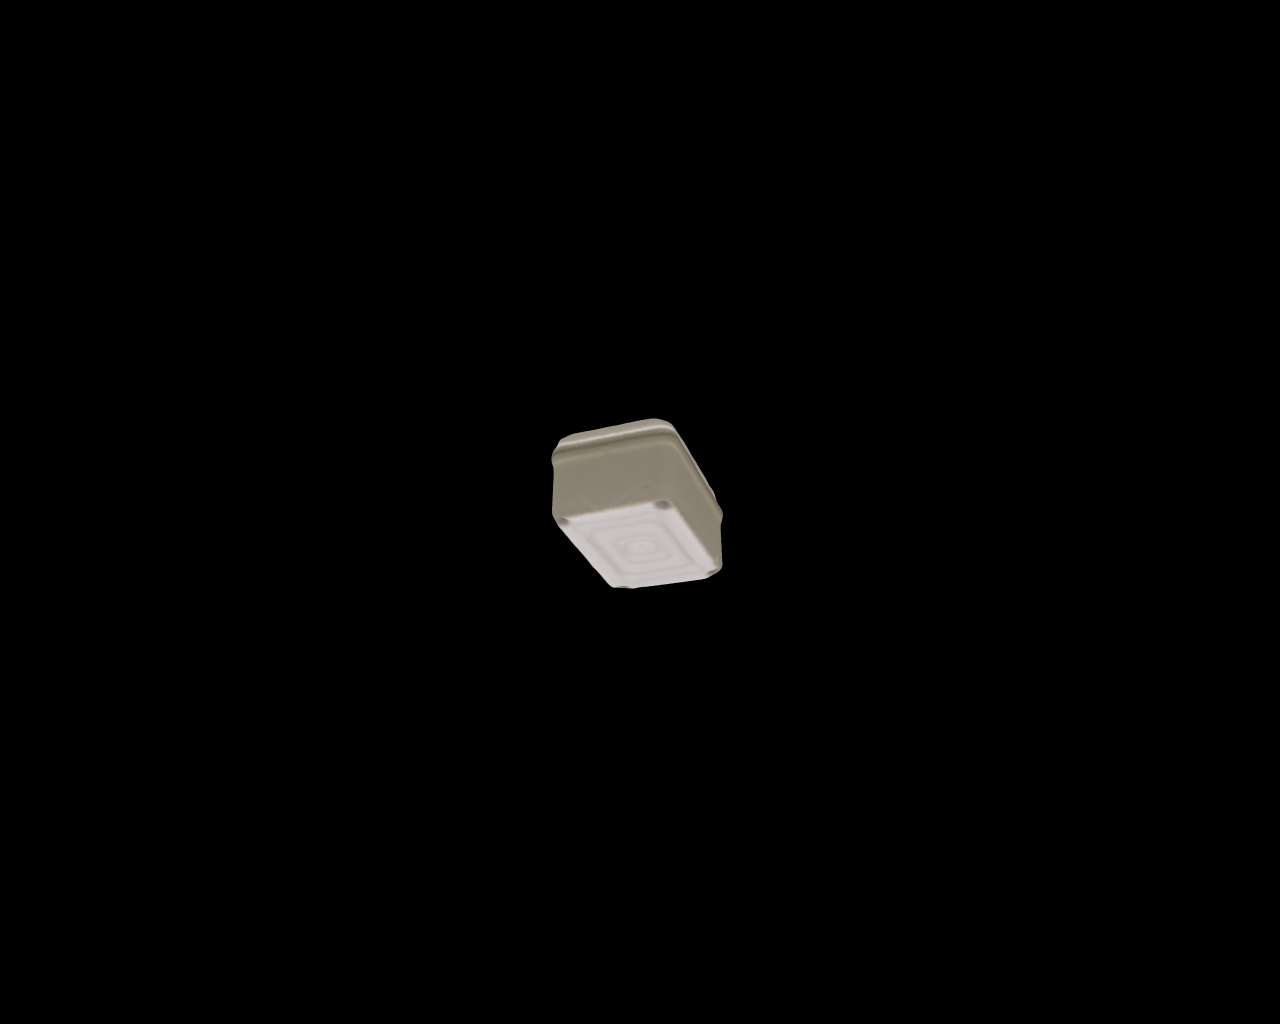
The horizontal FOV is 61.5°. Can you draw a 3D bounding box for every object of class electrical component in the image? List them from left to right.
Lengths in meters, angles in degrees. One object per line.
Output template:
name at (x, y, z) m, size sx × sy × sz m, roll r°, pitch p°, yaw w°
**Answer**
electrical component at (0.001, -0.003, 0.650) m, size 0.078 × 0.057 × 0.113 m, roll -9°, pitch -30°, yaw 17°
